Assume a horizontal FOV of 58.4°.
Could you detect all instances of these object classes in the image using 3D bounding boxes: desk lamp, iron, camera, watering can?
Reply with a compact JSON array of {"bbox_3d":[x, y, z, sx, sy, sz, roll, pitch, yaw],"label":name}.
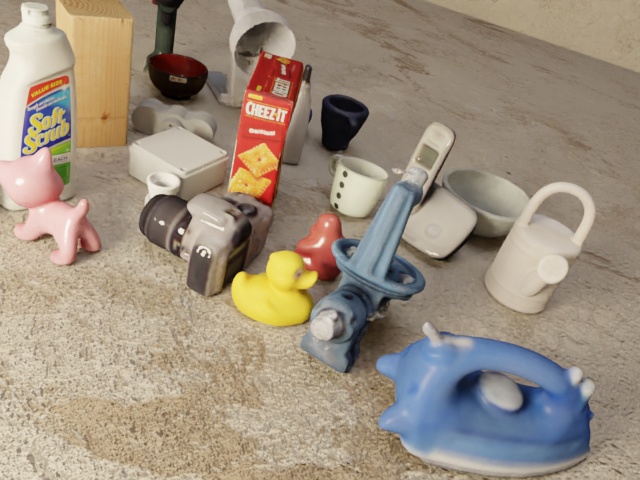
[{"bbox_3d":[-0.145,-0.370,1.121,0.118,0.213,0.202,-5,41,-29],"label":"desk lamp"},{"bbox_3d":[0.195,0.161,0.600,0.258,0.141,0.118,13,35,-7],"label":"iron"},{"bbox_3d":[-0.148,-0.021,0.736,0.136,0.101,0.143,26,35,12],"label":"camera"},{"bbox_3d":[0.323,0.009,0.821,0.101,0.194,0.172,8,36,-13],"label":"watering can"}]

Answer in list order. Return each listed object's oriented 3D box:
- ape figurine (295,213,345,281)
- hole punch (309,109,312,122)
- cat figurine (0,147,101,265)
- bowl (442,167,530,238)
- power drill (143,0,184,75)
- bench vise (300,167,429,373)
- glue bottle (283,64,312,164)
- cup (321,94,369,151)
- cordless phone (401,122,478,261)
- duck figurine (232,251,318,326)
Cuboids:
[{"bbox_3d":[0.007,0.003,0.780,0.078,0.092,0.076,3,37,-20],"label":"ape figurine"},{"bbox_3d":[-0.064,-0.253,1.103,0.101,0.091,0.108,15,35,-4],"label":"hole punch"},{"bbox_3d":[-0.324,-0.050,0.683,0.127,0.118,0.067,27,36,14],"label":"cat figurine"},{"bbox_3d":[0.280,-0.054,0.995,0.167,0.075,0.167,12,35,-8],"label":"bowl"},{"bbox_3d":[-0.307,-0.437,1.146,0.076,0.208,0.229,5,36,-17],"label":"power drill"},{"bbox_3d":[0.067,0.036,0.648,0.121,0.220,0.207,18,35,1],"label":"bench vise"},{"bbox_3d":[-0.039,-0.224,1.001,0.037,0.173,0.078,6,36,-17],"label":"glue bottle"},{"bbox_3d":[0.042,-0.211,1.088,0.092,0.095,0.117,4,37,-19],"label":"cup"},{"bbox_3d":[0.183,-0.075,0.882,0.147,0.185,0.094,37,39,26],"label":"cordless phone"},{"bbox_3d":[-0.051,0.050,0.694,0.104,0.086,0.077,13,35,-7],"label":"duck figurine"}]
